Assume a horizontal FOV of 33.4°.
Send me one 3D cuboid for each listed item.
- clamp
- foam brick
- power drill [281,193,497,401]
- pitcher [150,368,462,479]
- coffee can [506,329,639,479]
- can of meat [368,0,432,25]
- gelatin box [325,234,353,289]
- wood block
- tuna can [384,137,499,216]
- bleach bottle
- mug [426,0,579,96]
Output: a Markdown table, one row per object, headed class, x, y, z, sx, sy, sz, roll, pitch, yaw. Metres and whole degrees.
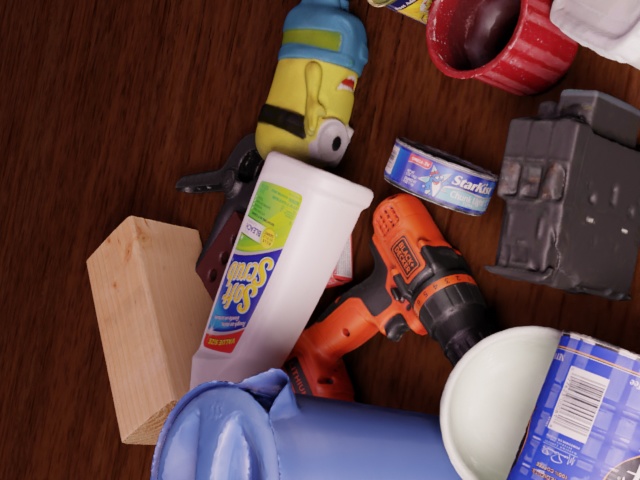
| class | x | y | z | sx | sy | sz | roll | pitch | yaw |
| --- | --- | --- | --- | --- | --- | --- | --- | --- | --- |
| clamp | -0.085 | -0.057 | 1.056 | 0.172 | 0.039 | 0.120 | -45 | 56 | 25 |
| foam brick | -0.072 | 0.021 | 1.013 | 0.078 | 0.051 | 0.053 | -55 | 46 | 23 |
| power drill | 0.053 | 0.082 | 0.862 | 0.188 | 0.057 | 0.184 | -47 | 46 | 26 |
| pitcher | 0.009 | 0.181 | 0.744 | 0.149 | 0.242 | 0.145 | -29 | 60 | 40 |
| coffee can | 0.172 | 0.138 | 0.652 | 0.103 | 0.102 | 0.140 | 19 | 86 | 48 |
| can of meat | 0.101 | -0.216 | 0.860 | 0.102 | 0.083 | 0.057 | -23 | 64 | 42 |
| gelatin box | -0.006 | 0.001 | 0.963 | 0.073 | 0.030 | 0.089 | -16 | 69 | 44 |
| wood block | -0.157 | 0.091 | 1.059 | 0.090 | 0.090 | 0.206 | -41 | 54 | 34 |
| tuna can | 0.093 | -0.049 | 0.827 | 0.086 | 0.085 | 0.034 | 32 | 106 | 46 |
| bleach bottle | -0.046 | 0.057 | 0.891 | 0.103 | 0.068 | 0.251 | 26 | 96 | 51 |
| mug | 0.133 | -0.161 | 0.813 | 0.117 | 0.081 | 0.093 | 27 | 101 | 47 |
